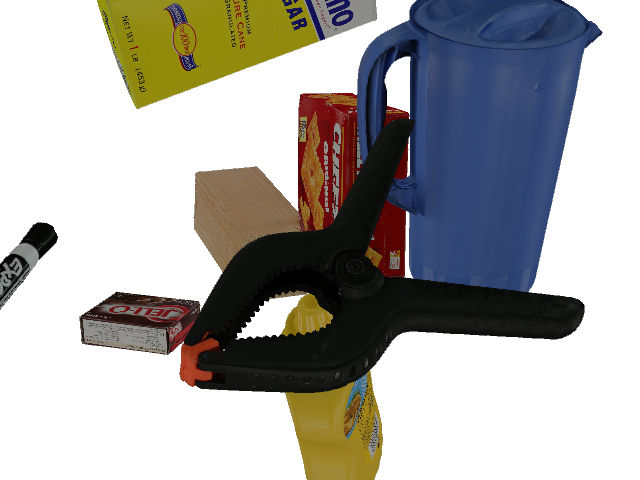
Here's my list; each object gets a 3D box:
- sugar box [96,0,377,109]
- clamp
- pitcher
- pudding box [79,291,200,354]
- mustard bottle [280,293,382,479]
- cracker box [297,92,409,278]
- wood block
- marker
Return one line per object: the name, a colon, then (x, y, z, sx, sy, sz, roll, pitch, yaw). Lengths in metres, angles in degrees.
sugar box: (-0.050, -0.156, 0.678, 0.176, 0.048, 0.093, -21, -36, -10)
clamp: (0.014, 0.015, 0.570, 0.209, 0.165, 0.036, -19, -33, -22)
pitcher: (0.120, -0.069, 0.845, 0.149, 0.243, 0.144, 17, 36, 23)
pudding box: (-0.206, 0.094, 1.230, 0.114, 0.039, 0.090, 3, 16, 17)
mustard bottle: (0.007, 0.101, 0.743, 0.058, 0.096, 0.191, 4, -39, 13)
cracker box: (0.029, -0.064, 1.117, 0.072, 0.164, 0.214, -3, 14, -12)
wood block: (-0.089, -0.013, 1.354, 0.090, 0.090, 0.206, -6, 28, -22)
marker: (-0.196, 0.026, 0.658, 0.020, 0.020, 0.121, 0, 34, 19)
